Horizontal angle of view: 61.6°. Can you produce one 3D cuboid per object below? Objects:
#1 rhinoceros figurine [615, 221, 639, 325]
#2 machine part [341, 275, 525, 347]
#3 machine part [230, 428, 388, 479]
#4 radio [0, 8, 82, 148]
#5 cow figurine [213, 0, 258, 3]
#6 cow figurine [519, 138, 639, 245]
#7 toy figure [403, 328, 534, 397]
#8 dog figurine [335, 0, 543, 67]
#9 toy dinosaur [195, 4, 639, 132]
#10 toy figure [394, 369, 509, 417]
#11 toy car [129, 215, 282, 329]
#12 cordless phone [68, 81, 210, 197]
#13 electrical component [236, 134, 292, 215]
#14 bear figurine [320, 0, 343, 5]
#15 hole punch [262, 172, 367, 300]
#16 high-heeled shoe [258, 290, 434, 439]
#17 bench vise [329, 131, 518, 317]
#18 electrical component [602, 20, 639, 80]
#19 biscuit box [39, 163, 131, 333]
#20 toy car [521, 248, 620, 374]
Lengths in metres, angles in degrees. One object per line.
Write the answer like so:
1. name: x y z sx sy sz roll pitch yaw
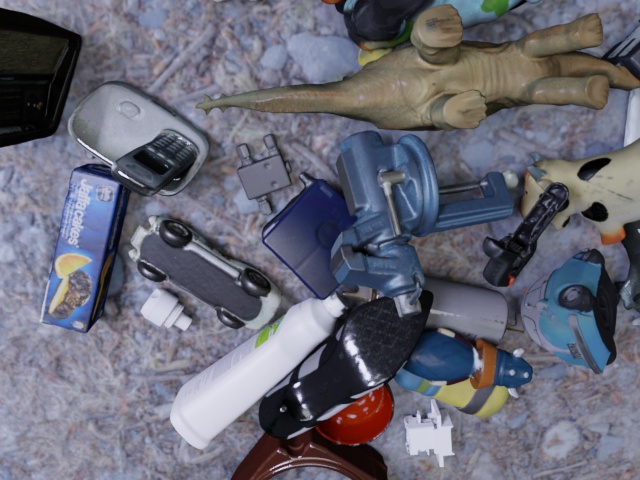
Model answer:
1. rhinoceros figurine: 0.437 0.045 0.688 0.112 0.073 0.190 -20 104 2
2. machine part: 0.145 0.086 0.686 0.243 0.079 0.079 13 104 -5
3. machine part: -0.016 0.361 0.748 0.201 0.087 0.201 35 99 -10
4. radio: -0.332 -0.160 0.531 0.073 0.230 0.131 22 106 -3
5. cow figurine: -0.093 -0.342 0.559 0.068 0.098 0.167 6 104 3
6. cow figurine: 0.327 -0.065 0.625 0.195 0.085 0.127 -25 103 37
7. toy figure: 0.174 0.143 0.640 0.154 0.058 0.064 11 117 -3
8. dog figurine: 0.127 -0.272 0.588 0.219 0.191 0.108 -12 111 37
9. toy dinosaur: 0.111 -0.157 0.556 0.472 0.199 0.105 -3 96 -12
10. toy figure: 0.160 0.174 0.708 0.180 0.082 0.089 14 99 -7
11. toy car: -0.144 0.043 0.678 0.202 0.056 0.073 33 107 -8
12. cordless phone: -0.208 -0.098 0.573 0.146 0.184 0.088 33 105 -10
13. electrical component: -0.066 -0.080 0.665 0.063 0.021 0.094 -18 104 2
14. bear figurine: 0.035 -0.361 0.564 0.120 0.132 0.195 33 119 -8
15. hole punch: -0.001 -0.002 0.656 0.116 0.092 0.142 -44 98 5
16. high-heeled shoe: 0.032 0.152 0.651 0.249 0.145 0.086 -33 74 -11
17. bench vise: 0.125 -0.031 0.612 0.241 0.128 0.224 -10 61 -13
18. electrical component: 0.364 -0.203 0.621 0.047 0.075 0.119 40 96 -11
19. biscuit box: -0.285 0.009 0.660 0.059 0.063 0.202 16 104 -7
20. toy car: 0.307 0.085 0.674 0.103 0.162 0.109 -14 119 39
